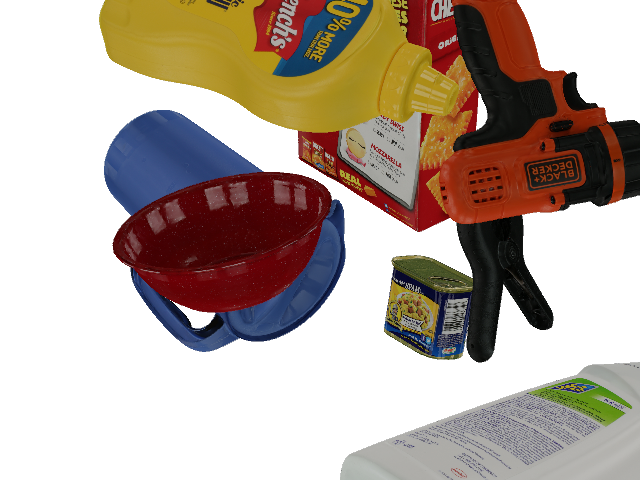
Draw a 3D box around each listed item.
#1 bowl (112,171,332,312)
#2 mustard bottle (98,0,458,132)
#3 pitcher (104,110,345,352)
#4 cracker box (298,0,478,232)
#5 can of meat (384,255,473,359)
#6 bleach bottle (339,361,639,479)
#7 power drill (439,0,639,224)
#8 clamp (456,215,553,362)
[{"bbox_3d":[-0.066,0.006,0.782,0.162,0.055,0.162,-10,25,5],"label":"bowl"},{"bbox_3d":[-0.016,-0.108,0.576,0.192,0.096,0.058,23,-32,16],"label":"mustard bottle"},{"bbox_3d":[-0.107,-0.016,1.000,0.148,0.145,0.243,-14,41,-40],"label":"pitcher"},{"bbox_3d":[0.053,-0.138,0.880,0.072,0.214,0.164,-24,40,-31],"label":"cracker box"},{"bbox_3d":[0.116,0.072,1.145,0.057,0.084,0.102,-4,20,-35],"label":"can of meat"},{"bbox_3d":[0.136,0.119,0.589,0.250,0.068,0.103,-14,24,-34],"label":"bleach bottle"},{"bbox_3d":[0.155,-0.113,0.680,0.184,0.187,0.057,-11,-1,-4],"label":"power drill"},{"bbox_3d":[0.151,0.021,0.942,0.039,0.171,0.120,-12,12,39],"label":"clamp"}]
